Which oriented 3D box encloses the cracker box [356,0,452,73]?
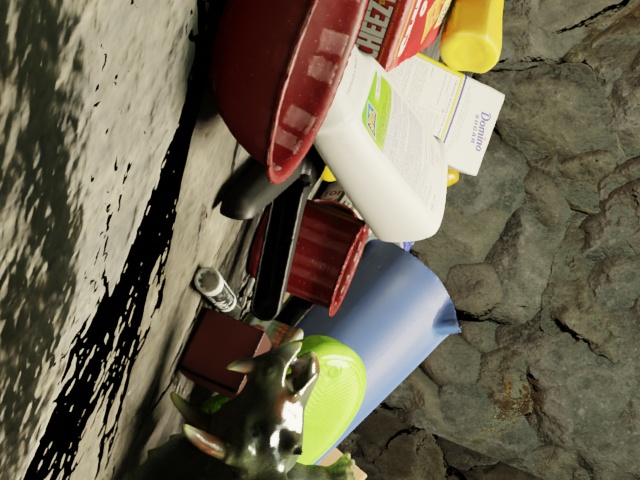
[{"bbox_3d":[0.074,-0.236,0.882,0.213,0.072,0.164,-48,157,-67],"label":"cracker box"}]

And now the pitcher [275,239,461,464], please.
[{"bbox_3d":[0.016,0.120,1.113,0.242,0.145,0.149,-45,-178,-19],"label":"pitcher"}]

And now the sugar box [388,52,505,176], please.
[{"bbox_3d":[0.102,-0.133,1.068,0.175,0.048,0.093,18,93,-42],"label":"sugar box"}]

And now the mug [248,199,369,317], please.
[{"bbox_3d":[-0.006,0.001,0.927,0.117,0.081,0.093,-60,169,-46],"label":"mug"}]

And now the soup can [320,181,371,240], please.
[{"bbox_3d":[0.033,-0.038,1.148,0.102,0.068,0.069,-59,168,-47],"label":"soup can"}]

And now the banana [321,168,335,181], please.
[{"bbox_3d":[0.018,-0.088,0.956,0.069,0.037,0.198,-32,169,-16],"label":"banana"}]

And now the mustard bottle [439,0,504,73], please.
[{"bbox_3d":[0.156,-0.265,1.024,0.096,0.058,0.191,58,41,-75],"label":"mustard bottle"}]

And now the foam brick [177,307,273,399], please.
[{"bbox_3d":[-0.072,0.091,0.827,0.078,0.051,0.053,81,32,-75],"label":"foam brick"}]

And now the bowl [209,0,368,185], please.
[{"bbox_3d":[-0.020,-0.116,0.613,0.162,0.055,0.162,22,89,-82],"label":"bowl"}]

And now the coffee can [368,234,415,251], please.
[{"bbox_3d":[0.060,-0.006,1.282,0.140,0.103,0.103,-48,158,-70],"label":"coffee can"}]

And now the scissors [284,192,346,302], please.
[{"bbox_3d":[-0.003,-0.009,1.024,0.202,0.016,0.096,-59,171,31],"label":"scissors"}]

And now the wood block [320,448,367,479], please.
[{"bbox_3d":[-0.051,0.324,1.220,0.206,0.091,0.090,-46,170,-21],"label":"wood block"}]

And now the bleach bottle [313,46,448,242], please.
[{"bbox_3d":[0.030,-0.092,0.796,0.250,0.068,0.102,49,41,-56],"label":"bleach bottle"}]

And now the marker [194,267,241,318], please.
[{"bbox_3d":[-0.075,0.041,0.795,0.121,0.020,0.020,77,35,-77],"label":"marker"}]

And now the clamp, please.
[{"bbox_3d":[-0.021,-0.049,0.832,0.164,0.036,0.209,87,22,-53],"label":"clamp"}]
